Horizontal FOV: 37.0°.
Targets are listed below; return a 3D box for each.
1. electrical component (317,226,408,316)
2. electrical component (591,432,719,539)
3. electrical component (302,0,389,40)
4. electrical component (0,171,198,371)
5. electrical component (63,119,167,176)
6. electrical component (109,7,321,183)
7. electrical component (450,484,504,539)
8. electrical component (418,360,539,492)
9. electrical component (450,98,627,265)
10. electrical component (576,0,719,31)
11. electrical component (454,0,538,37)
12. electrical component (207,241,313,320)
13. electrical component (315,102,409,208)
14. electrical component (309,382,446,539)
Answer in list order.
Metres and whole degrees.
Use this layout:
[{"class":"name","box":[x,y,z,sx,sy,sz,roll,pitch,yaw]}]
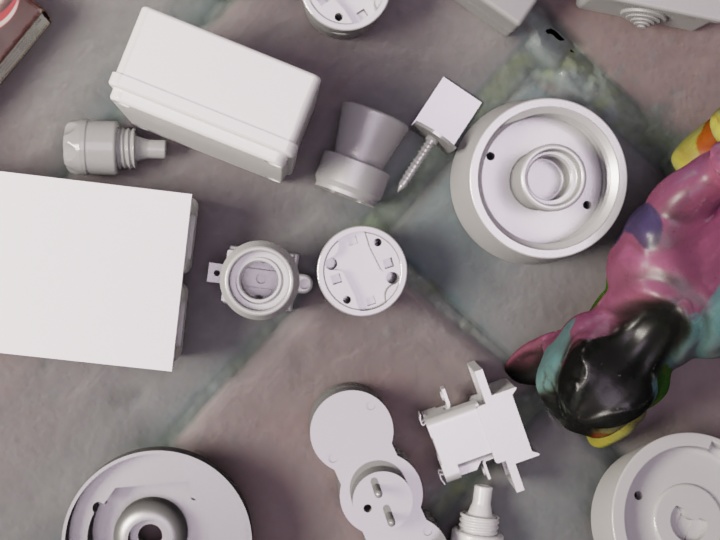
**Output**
[{"class":"electrical component","box":[0.000,0.000,0.676,0.055,0.047,0.055,0,92,-4]},{"class":"electrical component","box":[0.200,0.160,0.683,0.108,0.060,0.108,2,76,-9]},{"class":"electrical component","box":[-0.010,-0.172,0.670,0.055,0.047,0.055,0,92,-4]},{"class":"electrical component","box":[-0.199,-0.004,0.656,0.186,0.060,0.105,7,91,-4]},{"class":"electrical component","box":[-0.152,-0.076,0.671,0.061,0.035,0.035,1,92,-6]},{"class":"electrical component","box":[-0.083,-0.100,0.637,0.109,0.109,0.056,21,88,-4]},{"class":"electrical component","box":[0.076,0.169,0.692,0.035,0.035,0.061,8,89,-4]},{"class":"electrical component","box":[0.074,0.103,0.687,0.064,0.042,0.081,-20,92,1]},{"class":"electrical component","box":[0.114,-0.056,0.675,0.108,0.060,0.108,0,92,-4]},{"class":"electrical component","box":[0.189,-0.203,0.681,0.100,0.048,0.099,10,91,-4]},{"class":"electrical component","box":[0.097,-0.190,0.661,0.047,0.077,0.065,34,89,-4]},{"class":"electrical component","box":[-0.062,0.006,0.668,0.066,0.055,0.048,7,91,-4]},{"class":"electrical component","box":[0.000,-0.072,0.675,0.045,0.045,0.055,21,91,-4]},{"class":"electrical component","box":[0.013,0.139,0.668,0.052,0.074,0.138,-24,93,-3]}]
